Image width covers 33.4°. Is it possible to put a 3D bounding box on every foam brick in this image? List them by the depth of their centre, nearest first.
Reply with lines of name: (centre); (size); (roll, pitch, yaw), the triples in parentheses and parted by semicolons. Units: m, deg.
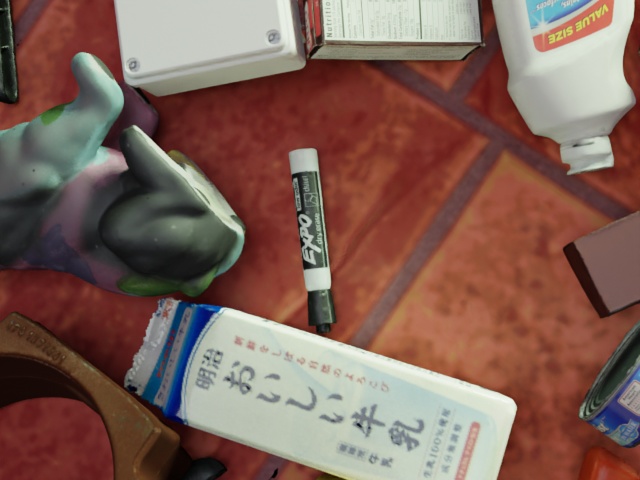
foam brick: (0.197, 0.010, 0.653); (0.078, 0.053, 0.051); (-25, 82, 6)

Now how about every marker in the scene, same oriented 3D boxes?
marker: (-0.005, 0.001, 0.699); (0.020, 0.020, 0.121); (-7, 85, 7)

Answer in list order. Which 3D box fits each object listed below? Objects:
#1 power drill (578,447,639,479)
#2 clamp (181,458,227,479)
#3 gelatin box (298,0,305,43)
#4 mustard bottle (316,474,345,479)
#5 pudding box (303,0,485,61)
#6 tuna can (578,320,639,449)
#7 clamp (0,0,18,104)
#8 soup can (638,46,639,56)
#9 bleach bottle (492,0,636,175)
power drill: (0.243, 0.187, 0.631); (0.188, 0.057, 0.184); (17, 87, 9)
clamp: (-0.137, 0.193, 0.694); (0.171, 0.039, 0.120); (8, 75, 8)
gelatin box: (-0.021, -0.168, 0.708); (0.089, 0.030, 0.073); (-10, 85, 7)
mustard bottle: (0.021, 0.180, 0.594); (0.096, 0.191, 0.058); (34, 91, 9)
pudding box: (0.045, -0.161, 0.675); (0.113, 0.039, 0.090); (-2, 86, -15)
tuna can: (0.192, 0.080, 0.632); (0.034, 0.086, 0.086); (35, 91, 7)
clamp: (-0.228, -0.209, 0.737); (0.210, 0.036, 0.164); (40, 91, 5)
soup can: (0.244, -0.152, 0.652); (0.068, 0.068, 0.102); (22, 89, 9)
bleach bottle: (0.157, -0.168, 0.669); (0.102, 0.068, 0.251); (-9, 88, -2)
